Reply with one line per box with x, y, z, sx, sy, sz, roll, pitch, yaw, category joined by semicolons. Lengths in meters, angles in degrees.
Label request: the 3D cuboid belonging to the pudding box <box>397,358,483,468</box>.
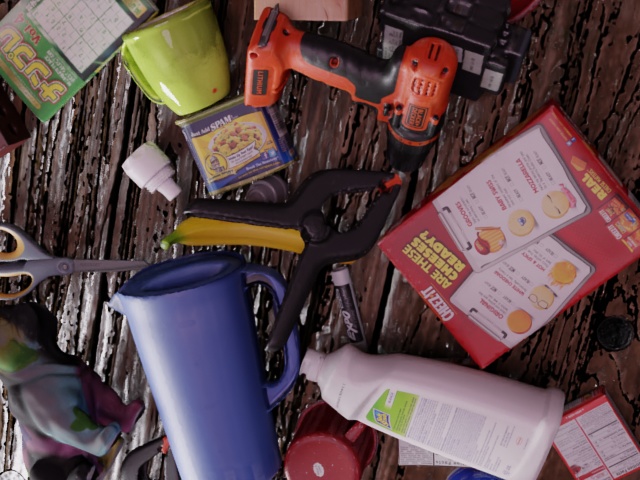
0.125;0.180;1.109;0.090;0.039;0.113;-1;106;12;pudding box

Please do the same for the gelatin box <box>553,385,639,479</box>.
0.279;0.204;1.086;0.073;0.030;0.089;-32;96;17;gelatin box

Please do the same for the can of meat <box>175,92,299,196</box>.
-0.081;-0.101;1.072;0.102;0.057;0.084;-20;101;16;can of meat

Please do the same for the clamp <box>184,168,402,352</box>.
-0.007;0.001;1.039;0.209;0.036;0.164;-23;89;-14;clamp

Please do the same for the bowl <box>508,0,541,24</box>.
0.140;-0.269;0.980;0.162;0.055;0.162;3;105;11;bowl

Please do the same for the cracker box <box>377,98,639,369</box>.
0.190;-0.006;1.029;0.214;0.072;0.164;-39;93;19;cracker box

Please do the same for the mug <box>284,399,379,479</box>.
0.017;0.216;1.118;0.093;0.081;0.117;44;109;-1;mug

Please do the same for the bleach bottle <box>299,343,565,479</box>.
0.103;0.155;1.048;0.251;0.068;0.103;19;121;7;bleach bottle

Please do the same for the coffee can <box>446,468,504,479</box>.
0.167;0.297;1.075;0.103;0.140;0.103;3;105;11;coffee can

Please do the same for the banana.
-0.061;-0.003;1.087;0.197;0.069;0.037;2;132;-3;banana

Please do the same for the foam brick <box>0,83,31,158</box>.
-0.354;-0.125;1.126;0.051;0.053;0.078;-27;98;17;foam brick

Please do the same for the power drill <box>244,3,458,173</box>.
0.026;-0.137;0.988;0.187;0.057;0.184;15;151;2;power drill

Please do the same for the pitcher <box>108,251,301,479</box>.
-0.106;0.139;1.105;0.149;0.144;0.243;7;115;52;pitcher

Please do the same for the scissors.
-0.290;0.012;1.167;0.202;0.016;0.096;-16;100;16;scissors

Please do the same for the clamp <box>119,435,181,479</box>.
-0.192;0.298;1.207;0.120;0.039;0.172;35;109;1;clamp

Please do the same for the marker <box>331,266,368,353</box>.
0.035;0.087;1.114;0.020;0.020;0.121;-12;101;15;marker

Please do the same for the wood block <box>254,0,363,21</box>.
-0.008;-0.310;0.984;0.091;0.090;0.206;3;105;11;wood block
